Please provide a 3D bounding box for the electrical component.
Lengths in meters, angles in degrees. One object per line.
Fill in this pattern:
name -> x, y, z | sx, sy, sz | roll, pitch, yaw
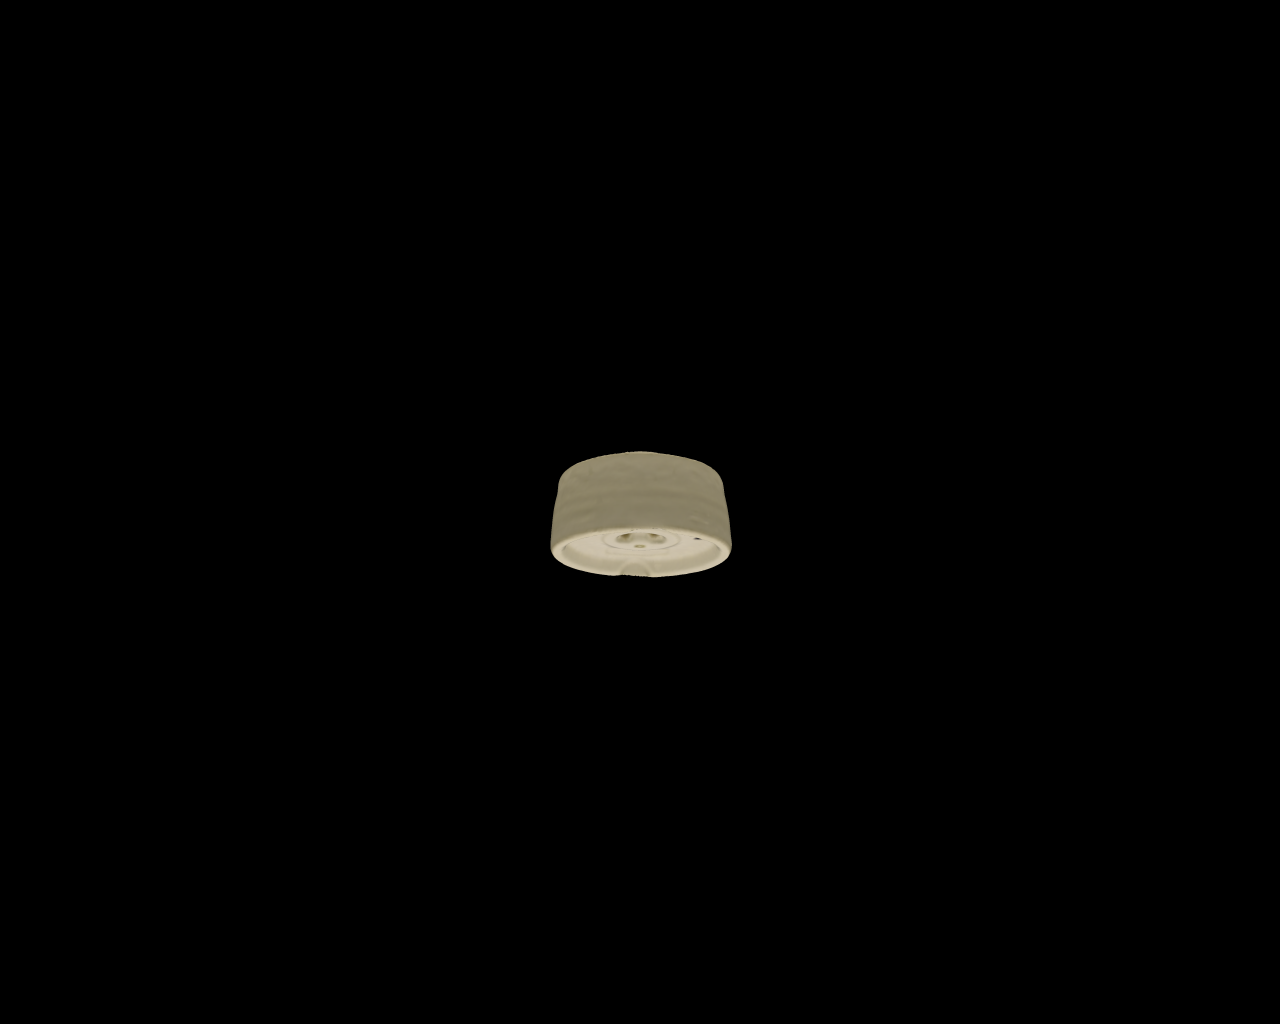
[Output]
electrical component -> 0.001, -0.003, 0.650 | 0.108, 0.060, 0.108 | 0, -18, 0
